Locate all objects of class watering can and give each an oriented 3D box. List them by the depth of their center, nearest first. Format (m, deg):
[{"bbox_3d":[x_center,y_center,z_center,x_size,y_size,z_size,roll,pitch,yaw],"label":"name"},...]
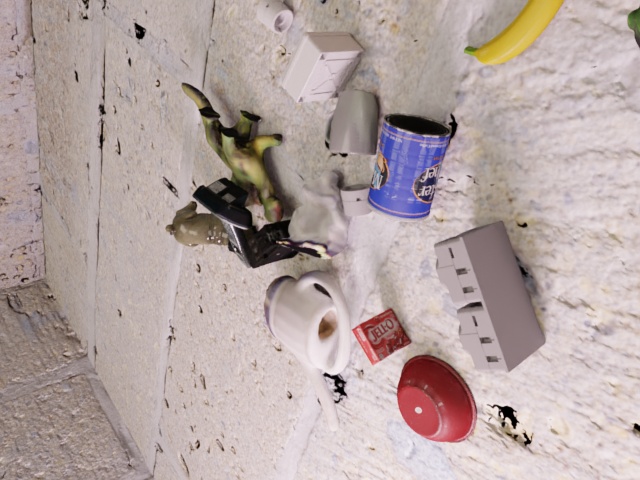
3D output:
[{"bbox_3d":[-0.024,0.214,1.078,0.226,0.105,0.342,24,118,44],"label":"watering can"}]

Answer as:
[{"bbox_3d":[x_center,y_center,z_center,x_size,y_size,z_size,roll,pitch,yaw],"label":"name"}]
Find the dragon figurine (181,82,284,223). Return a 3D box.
[{"bbox_3d":[-0.200,-0.177,1.170,0.416,0.123,0.237,42,139,34],"label":"dragon figurine"}]

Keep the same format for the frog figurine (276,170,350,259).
[{"bbox_3d":[0.003,-0.050,0.991,0.137,0.122,0.161,-4,64,58],"label":"frog figurine"}]
